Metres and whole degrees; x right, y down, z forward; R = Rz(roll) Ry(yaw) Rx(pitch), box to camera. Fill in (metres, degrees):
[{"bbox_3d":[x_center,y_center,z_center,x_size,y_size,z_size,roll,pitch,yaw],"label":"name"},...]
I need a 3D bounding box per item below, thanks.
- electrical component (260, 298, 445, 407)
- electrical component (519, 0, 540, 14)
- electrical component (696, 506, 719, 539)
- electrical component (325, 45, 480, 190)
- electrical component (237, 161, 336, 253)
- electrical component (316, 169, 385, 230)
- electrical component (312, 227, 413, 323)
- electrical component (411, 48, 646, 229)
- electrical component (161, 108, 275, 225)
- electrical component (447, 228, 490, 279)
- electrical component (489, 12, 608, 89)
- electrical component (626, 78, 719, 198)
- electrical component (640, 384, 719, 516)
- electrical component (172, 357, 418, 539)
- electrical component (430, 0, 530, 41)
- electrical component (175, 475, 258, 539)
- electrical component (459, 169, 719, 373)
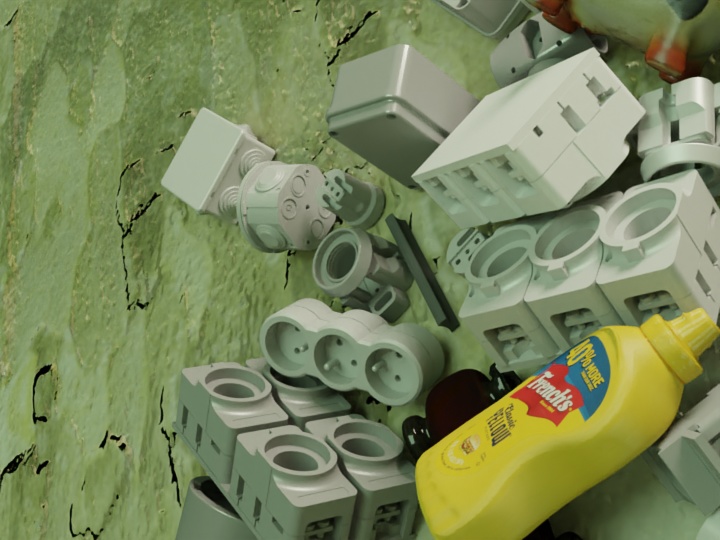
[{"bbox_3d":[0.001,0.055,0.815,0.138,0.074,0.052,13,112,27],"label":"electrical component"},{"bbox_3d":[0.168,-0.234,0.804,0.083,0.047,0.075,3,72,46],"label":"electrical component"},{"bbox_3d":[0.218,0.158,0.555,0.081,0.043,0.043,37,98,48],"label":"electrical component"},{"bbox_3d":[0.038,-0.114,0.827,0.078,0.113,0.057,-10,61,43],"label":"electrical component"},{"bbox_3d":[-0.063,-0.054,0.926,0.051,0.080,0.080,3,73,41],"label":"electrical component"},{"bbox_3d":[-0.009,-0.060,0.898,0.040,0.046,0.040,-23,55,37],"label":"electrical component"},{"bbox_3d":[0.000,0.000,0.850,0.058,0.057,0.078,-45,44,20],"label":"electrical component"},{"bbox_3d":[0.111,-0.080,0.723,0.089,0.061,0.150,-48,12,-16],"label":"electrical component"},{"bbox_3d":[-0.138,-0.100,1.049,0.100,0.048,0.099,33,95,49],"label":"electrical component"},{"bbox_3d":[0.089,-0.006,0.769,0.040,0.046,0.040,-22,56,37],"label":"electrical component"},{"bbox_3d":[0.141,-0.146,0.790,0.077,0.043,0.079,-27,53,34],"label":"electrical component"},{"bbox_3d":[0.207,-0.079,0.678,0.078,0.058,0.057,-16,57,40],"label":"electrical component"},{"bbox_3d":[0.193,0.096,0.591,0.064,0.042,0.081,-38,0,-4],"label":"electrical component"},{"bbox_3d":[-0.049,0.128,0.786,0.186,0.105,0.060,38,125,48],"label":"electrical component"},{"bbox_3d":[0.094,-0.245,0.878,0.078,0.057,0.113,-54,42,11],"label":"electrical component"},{"bbox_3d":[-0.086,0.203,0.801,0.108,0.108,0.060,22,92,49],"label":"electrical component"},{"bbox_3d":[0.145,0.000,0.673,0.150,0.061,0.089,-17,33,40],"label":"electrical component"}]
